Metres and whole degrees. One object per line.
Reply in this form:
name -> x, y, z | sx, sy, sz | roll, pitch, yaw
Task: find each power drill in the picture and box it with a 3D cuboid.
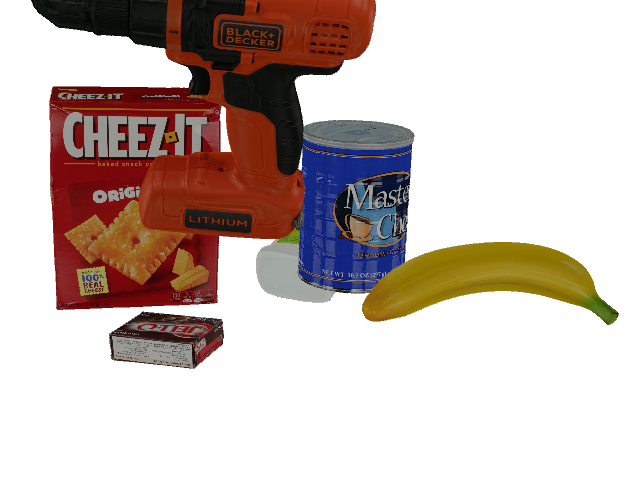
power drill -> -0.070, -0.082, 0.622 | 0.184, 0.057, 0.188 | 6, -40, -4

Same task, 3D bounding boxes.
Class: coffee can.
coffee can -> 0.032, -0.034, 0.992 | 0.103, 0.140, 0.103 | 2, 17, -1

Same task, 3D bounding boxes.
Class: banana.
banana -> 0.122, 0.030, 0.791 | 0.197, 0.037, 0.069 | 0, 36, -12

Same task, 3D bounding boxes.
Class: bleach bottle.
bleach bottle -> 0.017, -0.019, 1.343 | 0.103, 0.068, 0.250 | 10, 35, 21

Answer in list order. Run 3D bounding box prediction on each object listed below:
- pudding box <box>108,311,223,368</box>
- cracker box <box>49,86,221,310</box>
pudding box -> -0.186, 0.120, 1.294 | 0.114, 0.039, 0.090 | 2, 13, 18
cracker box -> -0.182, -0.040, 1.057 | 0.164, 0.214, 0.072 | -1, 21, -11
